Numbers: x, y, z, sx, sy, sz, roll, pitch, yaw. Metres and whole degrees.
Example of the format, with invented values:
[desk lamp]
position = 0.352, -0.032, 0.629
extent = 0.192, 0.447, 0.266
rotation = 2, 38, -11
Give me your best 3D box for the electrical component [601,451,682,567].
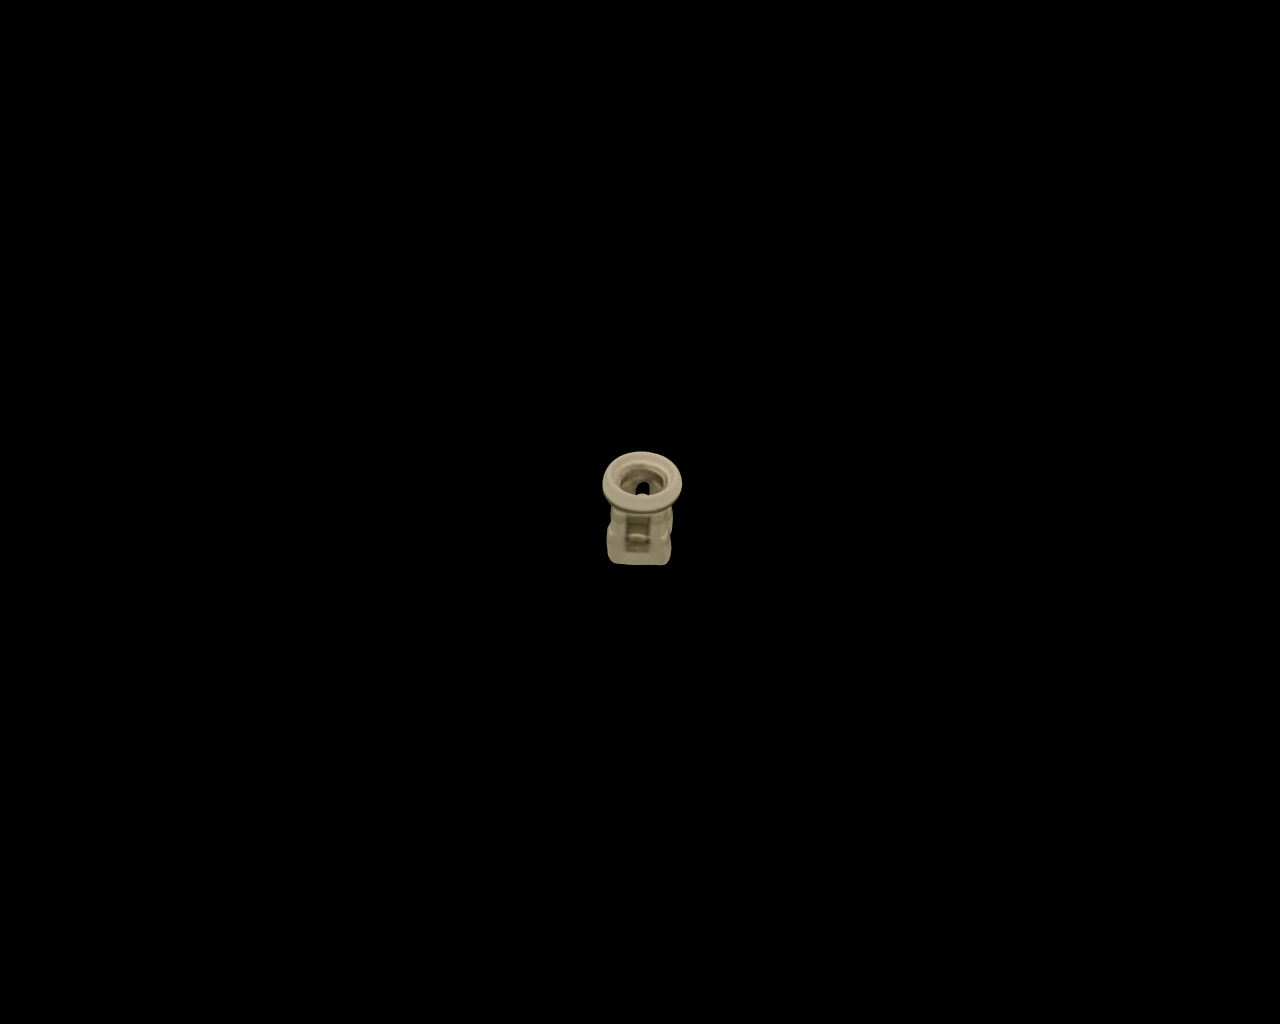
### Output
[electrical component]
position = 0.001, -0.003, 0.650
extent = 0.048, 0.055, 0.066
rotation = 2, 40, 2
